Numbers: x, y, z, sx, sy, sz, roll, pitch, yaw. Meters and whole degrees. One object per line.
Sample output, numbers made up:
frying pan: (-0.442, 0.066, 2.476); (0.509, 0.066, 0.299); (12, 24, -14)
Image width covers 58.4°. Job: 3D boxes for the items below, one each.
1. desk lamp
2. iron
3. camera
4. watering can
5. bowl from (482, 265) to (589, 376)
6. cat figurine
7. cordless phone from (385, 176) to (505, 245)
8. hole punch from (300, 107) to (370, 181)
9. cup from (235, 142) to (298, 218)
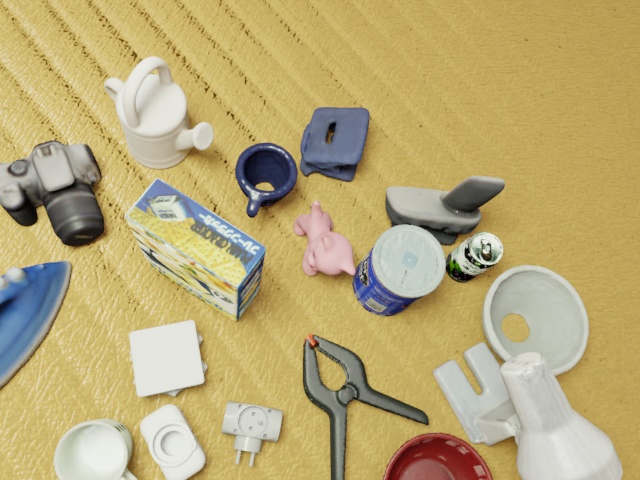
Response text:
desk lamp: (0.267, 0.234, 0.760); (0.118, 0.213, 0.203); (-27, 78, -16)
iron: (-0.432, 0.105, 0.727); (0.118, 0.141, 0.259); (37, 70, 4)
camera: (-0.376, -0.060, 0.813); (0.143, 0.100, 0.137); (-23, 77, -16)
watering can: (-0.234, -0.187, 0.828); (0.173, 0.194, 0.101); (11, 70, -5)
bowl: (0.316, 0.127, 0.878); (0.167, 0.074, 0.167); (3, 71, -8)
cat figurine: (0.008, 0.003, 0.846); (0.067, 0.117, 0.128); (-12, 74, -13)
cordless phone: (0.183, -0.065, 0.861); (0.147, 0.185, 0.094); (3, 71, -8)
hole punch: (0.022, -0.159, 0.916); (0.101, 0.091, 0.109); (14, 70, -4)
cup: (-0.087, -0.076, 0.869); (0.091, 0.095, 0.118); (18, 70, -3)
